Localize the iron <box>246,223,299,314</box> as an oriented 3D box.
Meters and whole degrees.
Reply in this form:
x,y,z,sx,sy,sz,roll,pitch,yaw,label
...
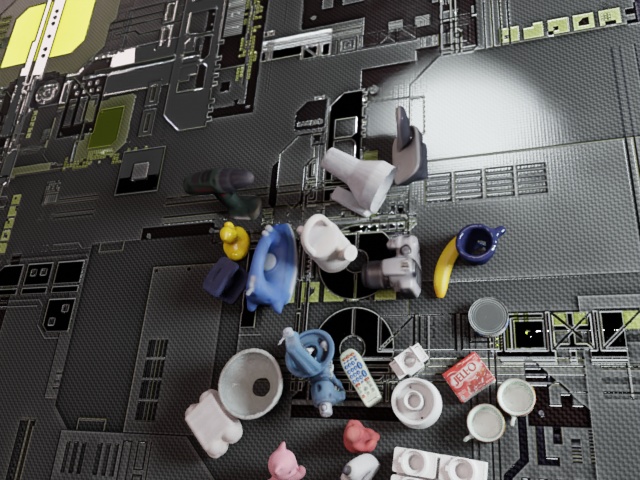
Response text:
x,y,z,sx,sy,sz,roll,pitch,yaw,label
-0.132,0.051,1.460,0.118,0.142,0.258,1,69,21,iron

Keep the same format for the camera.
x,y,z,sx,sy,sz,roll,pitch,yaw,label
0.167,0.062,1.365,0.136,0.101,0.143,-5,67,19,camera

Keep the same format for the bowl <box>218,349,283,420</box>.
x,y,z,sx,sy,sz,roll,pitch,yaw,label
-0.155,0.350,1.378,0.167,0.075,0.167,-8,66,18,bowl

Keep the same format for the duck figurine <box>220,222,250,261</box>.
x,y,z,sx,sy,sz,roll,pitch,yaw,label
-0.239,0.000,1.554,0.077,0.086,0.104,-14,64,15,duck figurine

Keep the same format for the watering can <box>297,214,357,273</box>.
x,y,z,sx,sy,sz,roll,pitch,yaw,label
0.014,0.003,1.394,0.172,0.194,0.101,3,69,22,watering can

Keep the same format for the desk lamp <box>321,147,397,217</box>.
x,y,z,sx,sy,sz,roll,pitch,yaw,label
0.096,-0.140,1.413,0.202,0.214,0.118,28,80,28,desk lamp

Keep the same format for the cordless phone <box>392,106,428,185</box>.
x,y,z,sx,sy,sz,roll,pitch,yaw,label
0.209,-0.234,1.427,0.094,0.185,0.147,-10,65,17,cordless phone

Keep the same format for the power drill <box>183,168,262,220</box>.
x,y,z,sx,sy,sz,roll,pitch,yaw,label
-0.241,-0.130,1.540,0.229,0.209,0.075,2,69,22,power drill

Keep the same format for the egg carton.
x,y,z,sx,sy,sz,roll,pitch,yaw,label
-0.255,0.441,1.380,0.107,0.070,0.150,-45,60,-2,egg carton

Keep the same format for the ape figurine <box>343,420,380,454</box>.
x,y,z,sx,sy,sz,roll,pitch,yaw,label
0.080,0.427,1.246,0.076,0.092,0.077,-30,61,7,ape figurine

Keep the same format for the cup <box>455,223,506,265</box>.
x,y,z,sx,sy,sz,roll,pitch,yaw,label
0.372,0.013,1.311,0.117,0.095,0.091,-29,61,7,cup

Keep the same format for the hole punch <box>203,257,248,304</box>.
x,y,z,sx,sy,sz,roll,pitch,yaw,label
-0.258,0.103,1.514,0.100,0.091,0.109,27,79,28,hole punch

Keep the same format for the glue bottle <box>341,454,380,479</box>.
x,y,z,sx,sy,sz,roll,pitch,yaw,label
0.074,0.478,1.179,0.037,0.173,0.078,34,83,29,glue bottle

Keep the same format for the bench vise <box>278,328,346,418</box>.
x,y,z,sx,sy,sz,roll,pitch,yaw,label
-0.010,0.276,1.271,0.121,0.220,0.207,-39,60,2,bench vise

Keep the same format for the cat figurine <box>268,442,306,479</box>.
x,y,z,sx,sy,sz,roll,pitch,yaw,label
-0.090,0.514,1.258,0.067,0.118,0.128,30,81,29,cat figurine
